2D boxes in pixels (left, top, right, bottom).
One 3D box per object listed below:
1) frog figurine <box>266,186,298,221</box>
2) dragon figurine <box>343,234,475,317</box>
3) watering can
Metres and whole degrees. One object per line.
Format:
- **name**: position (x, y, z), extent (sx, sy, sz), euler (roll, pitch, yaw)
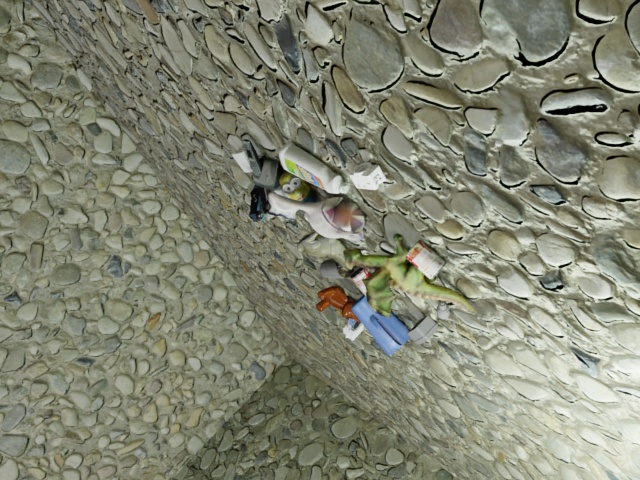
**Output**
- **frog figurine**: position (-0.116, -0.163, 1.900), extent (0.138, 0.125, 0.156), euler (28, 121, 5)
- **dragon figurine**: position (0.239, 0.139, 1.536), extent (0.414, 0.246, 0.119), euler (41, 153, 21)
- **watering can**: position (0.005, -0.085, 1.693), extent (0.346, 0.105, 0.222), euler (27, 162, -16)
